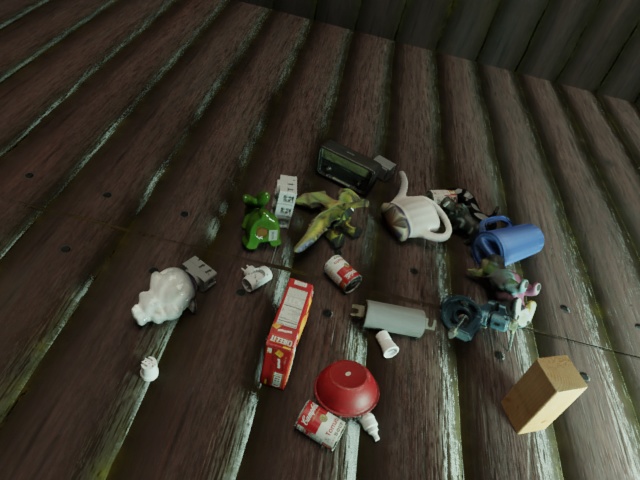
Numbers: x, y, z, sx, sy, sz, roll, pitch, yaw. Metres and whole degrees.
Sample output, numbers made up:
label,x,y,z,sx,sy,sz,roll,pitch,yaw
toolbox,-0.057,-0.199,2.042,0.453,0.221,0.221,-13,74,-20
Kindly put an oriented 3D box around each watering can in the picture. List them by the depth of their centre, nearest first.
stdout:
label,x,y,z,sx,sy,sz,roll,pitch,yaw
watering can,0.306,-0.112,1.792,0.226,0.101,0.354,-13,50,-27

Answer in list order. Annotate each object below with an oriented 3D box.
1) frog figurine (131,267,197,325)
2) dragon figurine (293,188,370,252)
label,x,y,z,sx,sy,sz,roll,pitch,yaw
frog figurine,-0.400,0.142,1.308,0.160,0.120,0.139,-12,67,-42
dragon figurine,0.005,-0.086,1.707,0.415,0.119,0.245,-23,37,-37
